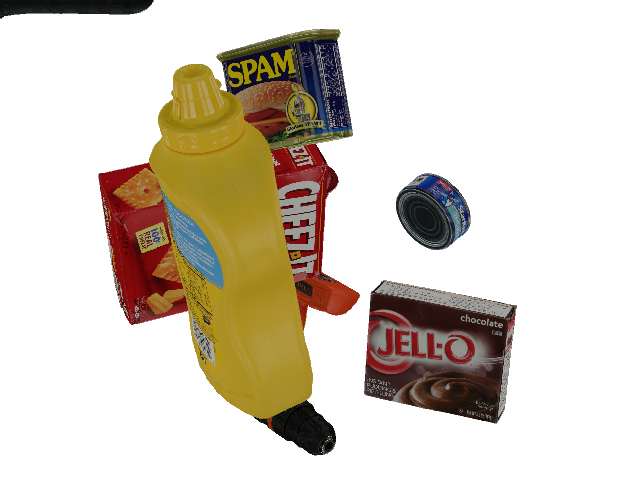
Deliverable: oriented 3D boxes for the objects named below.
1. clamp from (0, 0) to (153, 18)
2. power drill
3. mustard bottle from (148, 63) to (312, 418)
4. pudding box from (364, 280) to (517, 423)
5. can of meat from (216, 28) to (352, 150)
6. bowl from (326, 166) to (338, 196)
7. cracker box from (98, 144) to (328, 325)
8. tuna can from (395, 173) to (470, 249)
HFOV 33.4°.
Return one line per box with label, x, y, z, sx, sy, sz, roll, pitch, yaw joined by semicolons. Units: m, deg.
clamp;-0.186;-0.146;0.598;0.171;0.039;0.120;-7;24;-16
power drill;-0.023;0.132;1.225;0.057;0.188;0.185;14;10;-45
mustard bottle;-0.049;-0.003;0.554;0.058;0.191;0.096;-22;39;-16
pudding box;0.093;0.086;0.841;0.114;0.090;0.039;9;21;17
can of meat;-0.027;-0.115;0.846;0.102;0.084;0.057;-7;5;37
bowl;-0.061;-0.058;1.310;0.162;0.055;0.162;5;26;-2
cracker box;-0.104;-0.011;1.069;0.213;0.164;0.072;-14;48;-16
tuna can;0.128;-0.032;1.228;0.033;0.086;0.086;-38;22;-31
